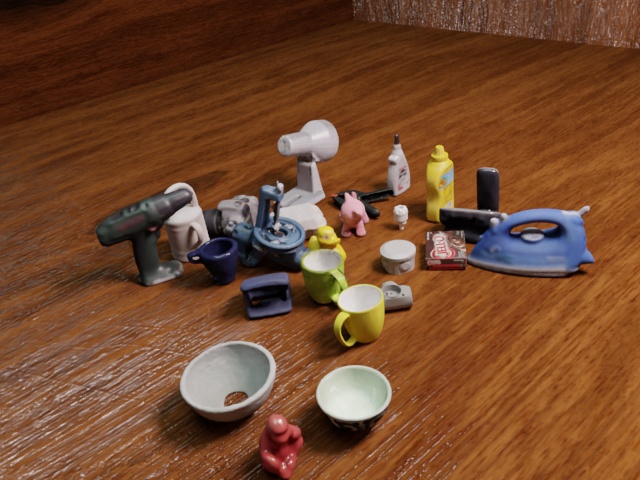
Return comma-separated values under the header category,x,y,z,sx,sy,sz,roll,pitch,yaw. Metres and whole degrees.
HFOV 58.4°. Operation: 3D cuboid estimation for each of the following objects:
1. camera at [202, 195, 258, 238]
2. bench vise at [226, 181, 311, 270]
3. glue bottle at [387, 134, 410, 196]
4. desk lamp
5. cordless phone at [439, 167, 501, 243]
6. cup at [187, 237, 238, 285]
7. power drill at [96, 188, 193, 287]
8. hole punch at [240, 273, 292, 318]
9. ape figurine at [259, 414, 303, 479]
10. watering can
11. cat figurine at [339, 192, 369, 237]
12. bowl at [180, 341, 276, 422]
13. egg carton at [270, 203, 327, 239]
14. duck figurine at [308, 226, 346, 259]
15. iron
category,x,y,z,sx,sy,sz,roll,pitch,yaw
camera,-0.243,-0.064,1.516,0.136,0.101,0.143,1,33,14
bench vise,-0.132,-0.030,1.322,0.207,0.220,0.121,-3,32,8
glue bottle,0.215,-0.212,1.584,0.037,0.173,0.078,18,40,36
desk lamp,-0.041,-0.214,1.605,0.117,0.214,0.204,18,40,35
cordless phone,0.355,-0.092,1.349,0.147,0.185,0.094,5,34,20
cup,-0.241,0.057,1.324,0.118,0.095,0.091,-11,32,-5
power drill,-0.391,-0.004,1.346,0.230,0.209,0.075,-17,33,-14
hole punch,-0.117,0.103,1.227,0.108,0.091,0.101,-10,32,-3
ape figurine,-0.063,0.308,0.882,0.078,0.092,0.075,-25,36,-26
watering can,-0.346,-0.052,1.428,0.172,0.194,0.101,9,35,26
cat figurine,0.083,-0.073,1.441,0.067,0.118,0.128,-2,32,10
bowl,-0.154,0.258,0.999,0.167,0.075,0.167,-5,32,4
egg carton,-0.061,-0.041,1.467,0.150,0.069,0.107,-12,32,-8
duck figurine,0.013,0.005,1.362,0.078,0.086,0.104,-31,39,-33
iron,0.449,-0.009,1.234,0.258,0.142,0.118,-1,32,11
